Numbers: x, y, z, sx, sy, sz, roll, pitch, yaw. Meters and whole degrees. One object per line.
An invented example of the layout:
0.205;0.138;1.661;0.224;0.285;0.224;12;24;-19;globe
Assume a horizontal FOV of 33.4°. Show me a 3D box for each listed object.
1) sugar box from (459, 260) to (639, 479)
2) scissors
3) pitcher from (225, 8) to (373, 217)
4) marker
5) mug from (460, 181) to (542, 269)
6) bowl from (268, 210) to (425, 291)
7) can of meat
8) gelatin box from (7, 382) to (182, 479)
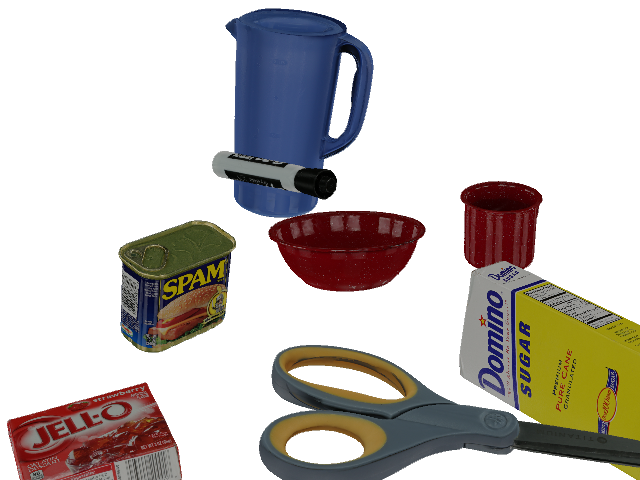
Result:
0.178;0.089;0.761;0.048;0.093;0.176;-16;29;-40;sugar box
0.061;0.091;0.459;0.202;0.016;0.096;16;34;23;scissors
-0.035;-0.154;1.308;0.144;0.243;0.149;-7;27;-26;pitcher
-0.031;-0.044;0.700;0.020;0.020;0.121;0;10;-39;marker
0.217;-0.019;1.249;0.093;0.081;0.117;20;33;38;mug
0.028;0.013;1.098;0.162;0.055;0.162;-2;15;0;bowl
-0.126;0.041;0.935;0.101;0.084;0.058;-22;42;-40;can of meat
-0.135;0.123;0.631;0.089;0.030;0.073;-13;27;-18;gelatin box
